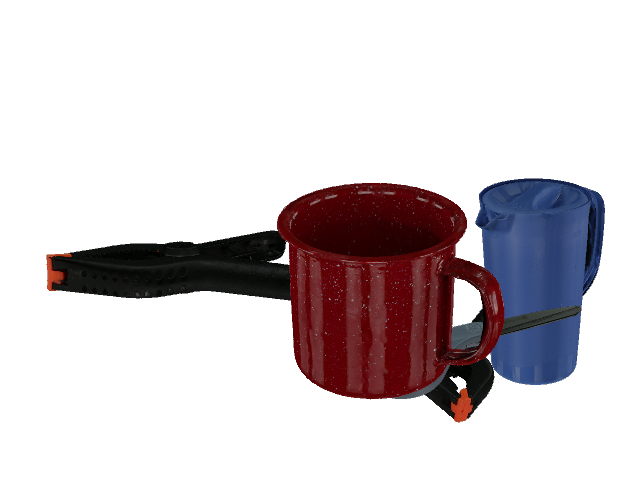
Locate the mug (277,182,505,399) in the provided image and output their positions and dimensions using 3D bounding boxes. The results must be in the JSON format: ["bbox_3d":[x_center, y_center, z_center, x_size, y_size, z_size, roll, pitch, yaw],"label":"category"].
[{"bbox_3d":[0.036,0.028,0.532,0.117,0.081,0.093,13,29,27],"label":"mug"}]

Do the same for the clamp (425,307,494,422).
[{"bbox_3d":[0.137,0.113,1.066,0.120,0.039,0.171,-8,36,-9],"label":"clamp"}]

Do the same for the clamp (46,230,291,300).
[{"bbox_3d":[-0.099,0.023,0.815,0.209,0.036,0.165,-3,12,-22],"label":"clamp"}]

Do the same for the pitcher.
[{"bbox_3d":[0.275,0.049,1.331,0.149,0.243,0.145,2,22,15],"label":"pitcher"}]

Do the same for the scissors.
[{"bbox_3d":[0.117,0.085,0.829,0.201,0.016,0.096,-3,31,-3],"label":"scissors"}]
